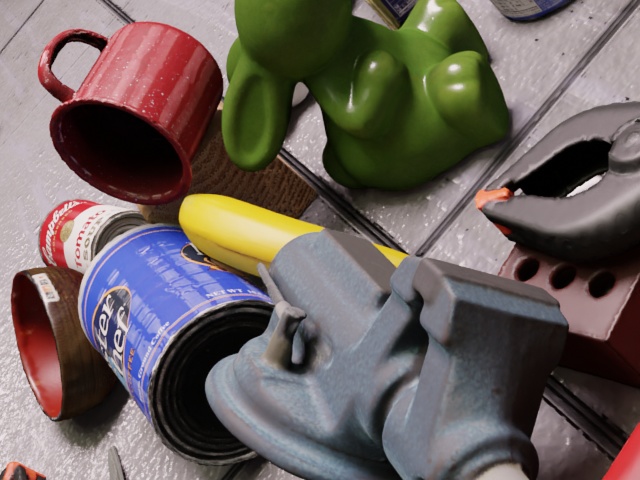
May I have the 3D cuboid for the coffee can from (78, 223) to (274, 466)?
[{"bbox_3d":[-0.079,0.059,0.652,0.103,0.102,0.140,-53,34,-2],"label":"coffee can"}]

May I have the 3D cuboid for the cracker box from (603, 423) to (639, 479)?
[{"bbox_3d":[0.181,0.117,0.318,0.164,0.072,0.214,-54,35,-4],"label":"cracker box"}]

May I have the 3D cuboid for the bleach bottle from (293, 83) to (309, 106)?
[{"bbox_3d":[-0.024,-0.193,0.863,0.103,0.068,0.250,-19,48,44],"label":"bleach bottle"}]

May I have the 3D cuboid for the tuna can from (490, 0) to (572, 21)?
[{"bbox_3d":[0.140,-0.183,0.682,0.086,0.033,0.086,-31,39,28],"label":"tuna can"}]

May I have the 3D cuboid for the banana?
[{"bbox_3d":[-0.019,0.002,0.620,0.198,0.069,0.037,20,109,36],"label":"banana"}]

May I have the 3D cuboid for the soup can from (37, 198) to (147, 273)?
[{"bbox_3d":[-0.172,0.005,0.845,0.102,0.068,0.068,11,67,52],"label":"soup can"}]

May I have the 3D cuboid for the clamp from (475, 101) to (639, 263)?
[{"bbox_3d":[0.144,-0.027,0.442,0.172,0.039,0.120,-29,31,32],"label":"clamp"}]

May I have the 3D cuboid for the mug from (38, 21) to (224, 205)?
[{"bbox_3d":[-0.120,-0.088,0.667,0.093,0.117,0.081,-38,25,50],"label":"mug"}]

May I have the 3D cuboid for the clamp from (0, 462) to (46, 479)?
[{"bbox_3d":[-0.219,0.247,0.701,0.165,0.036,0.210,-15,47,41],"label":"clamp"}]

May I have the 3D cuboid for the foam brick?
[{"bbox_3d":[0.124,0.029,0.487,0.078,0.051,0.053,11,67,54],"label":"foam brick"}]

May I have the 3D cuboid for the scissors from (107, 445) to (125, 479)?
[{"bbox_3d":[-0.122,0.198,0.646,0.202,0.016,0.096,-164,89,-69],"label":"scissors"}]

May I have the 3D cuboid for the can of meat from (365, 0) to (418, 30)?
[{"bbox_3d":[0.061,-0.214,0.786,0.084,0.057,0.102,-40,36,13],"label":"can of meat"}]

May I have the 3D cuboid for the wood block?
[{"bbox_3d":[-0.097,-0.064,0.800,0.090,0.090,0.206,-49,34,3],"label":"wood block"}]
